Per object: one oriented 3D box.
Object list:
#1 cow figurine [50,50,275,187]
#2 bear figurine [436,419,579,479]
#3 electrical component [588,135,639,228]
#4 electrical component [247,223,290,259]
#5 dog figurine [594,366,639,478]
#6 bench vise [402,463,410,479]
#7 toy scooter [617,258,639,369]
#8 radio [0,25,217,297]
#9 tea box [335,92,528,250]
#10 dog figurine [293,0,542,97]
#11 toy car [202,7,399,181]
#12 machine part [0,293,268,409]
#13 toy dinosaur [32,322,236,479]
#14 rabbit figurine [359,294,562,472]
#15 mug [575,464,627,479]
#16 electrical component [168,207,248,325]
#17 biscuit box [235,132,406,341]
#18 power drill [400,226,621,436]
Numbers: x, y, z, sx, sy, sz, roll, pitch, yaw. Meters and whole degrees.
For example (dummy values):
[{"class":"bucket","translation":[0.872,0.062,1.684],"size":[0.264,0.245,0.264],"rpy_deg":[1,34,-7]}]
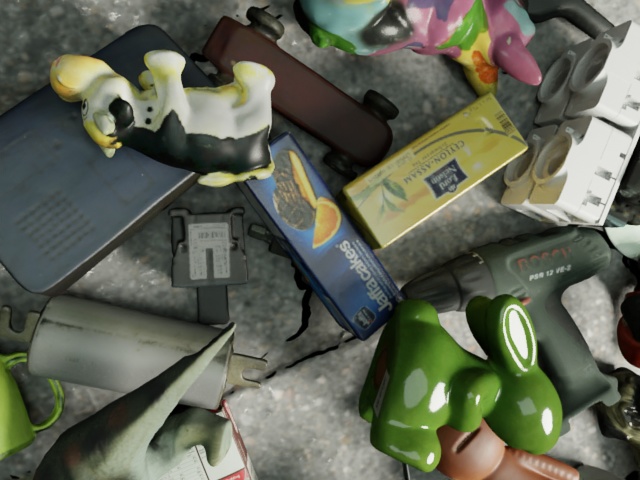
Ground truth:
[{"class":"cow figurine","translation":[-0.118,-0.090,0.416],"size":[0.167,0.068,0.098],"rpy_deg":[1,85,-15]},{"class":"bear figurine","translation":[0.177,0.245,0.565],"size":[0.196,0.132,0.120],"rpy_deg":[41,76,10]},{"class":"electrical component","translation":[0.313,-0.077,0.557],"size":[0.058,0.115,0.134],"rpy_deg":[25,87,-9]},{"class":"electrical component","translation":[-0.023,-0.012,0.546],"size":[0.094,0.021,0.063],"rpy_deg":[20,89,-11]},{"class":"dog figurine","translation":[0.380,0.253,0.609],"size":[0.191,0.121,0.172],"rpy_deg":[24,85,3]},{"class":"bench vise","translation":[0.102,0.355,0.532],"size":[0.241,0.129,0.223],"rpy_deg":[23,97,7]},{"class":"toy scooter","translation":[0.360,0.103,0.567],"size":[0.075,0.184,0.135],"rpy_deg":[-1,110,33]},{"class":"radio","translation":[-0.189,-0.071,0.464],"size":[0.229,0.073,0.131],"rpy_deg":[-44,99,-20]},{"class":"tea box","translation":[0.100,-0.061,0.524],"size":[0.170,0.098,0.068],"rpy_deg":[-35,90,-6]},{"class":"dog figurine","translation":[0.106,-0.204,0.514],"size":[0.219,0.108,0.191],"rpy_deg":[43,75,-13]},{"class":"toy car","translation":[-0.017,-0.140,0.524],"size":[0.202,0.053,0.089],"rpy_deg":[30,99,-14]},{"class":"machine part","translation":[-0.170,0.105,0.499],"size":[0.243,0.079,0.079],"rpy_deg":[14,91,-12]},{"class":"toy dinosaur","translation":[-0.193,0.243,0.462],"size":[0.192,0.131,0.404],"rpy_deg":[13,92,2]},{"class":"rabbit figurine","translation":[0.136,0.126,0.487],"size":[0.170,0.121,0.159],"rpy_deg":[17,83,-4]},{"class":"mug","translation":[0.328,0.301,0.587],"size":[0.109,0.107,0.081],"rpy_deg":[40,88,-15]},{"class":"electrical component","translation":[-0.108,0.027,0.521],"size":[0.075,0.048,0.119],"rpy_deg":[1,92,-10]},{"class":"biscuit box","translation":[-0.001,-0.002,0.509],"size":[0.063,0.059,0.202],"rpy_deg":[-38,104,-10]},{"class":"power drill","translation":[0.216,0.097,0.574],"size":[0.232,0.086,0.207],"rpy_deg":[-24,90,-11]}]
